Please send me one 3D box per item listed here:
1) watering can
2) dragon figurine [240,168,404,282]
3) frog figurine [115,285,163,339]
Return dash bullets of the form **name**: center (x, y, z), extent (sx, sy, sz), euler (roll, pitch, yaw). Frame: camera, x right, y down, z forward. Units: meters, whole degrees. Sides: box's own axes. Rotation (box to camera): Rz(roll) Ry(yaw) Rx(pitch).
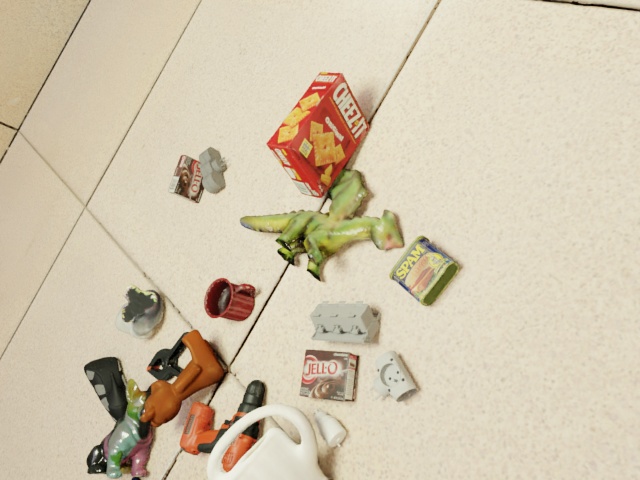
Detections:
- **watering can**: center (-0.118, 0.457, 0.914), extent (0.225, 0.104, 0.347), euler (42, 94, 9)
- **dragon figurine**: center (0.003, -0.056, 1.121), extent (0.415, 0.120, 0.245), euler (30, 75, 40)
- **frog figurine**: center (-0.486, 0.207, 1.389), extent (0.140, 0.123, 0.156), euler (59, 147, 28)
